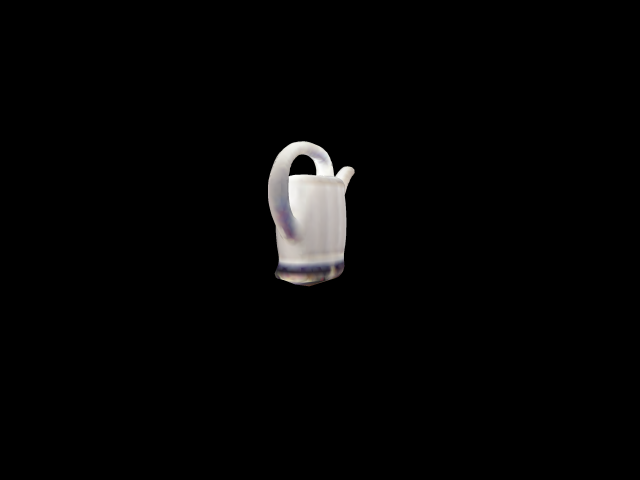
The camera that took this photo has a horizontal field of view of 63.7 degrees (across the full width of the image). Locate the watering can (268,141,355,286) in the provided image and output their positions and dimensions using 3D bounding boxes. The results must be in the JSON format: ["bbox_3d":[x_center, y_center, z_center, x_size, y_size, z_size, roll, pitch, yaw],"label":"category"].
[{"bbox_3d":[0.003,-0.043,0.850,0.104,0.224,0.348,0,2,21],"label":"watering can"}]
